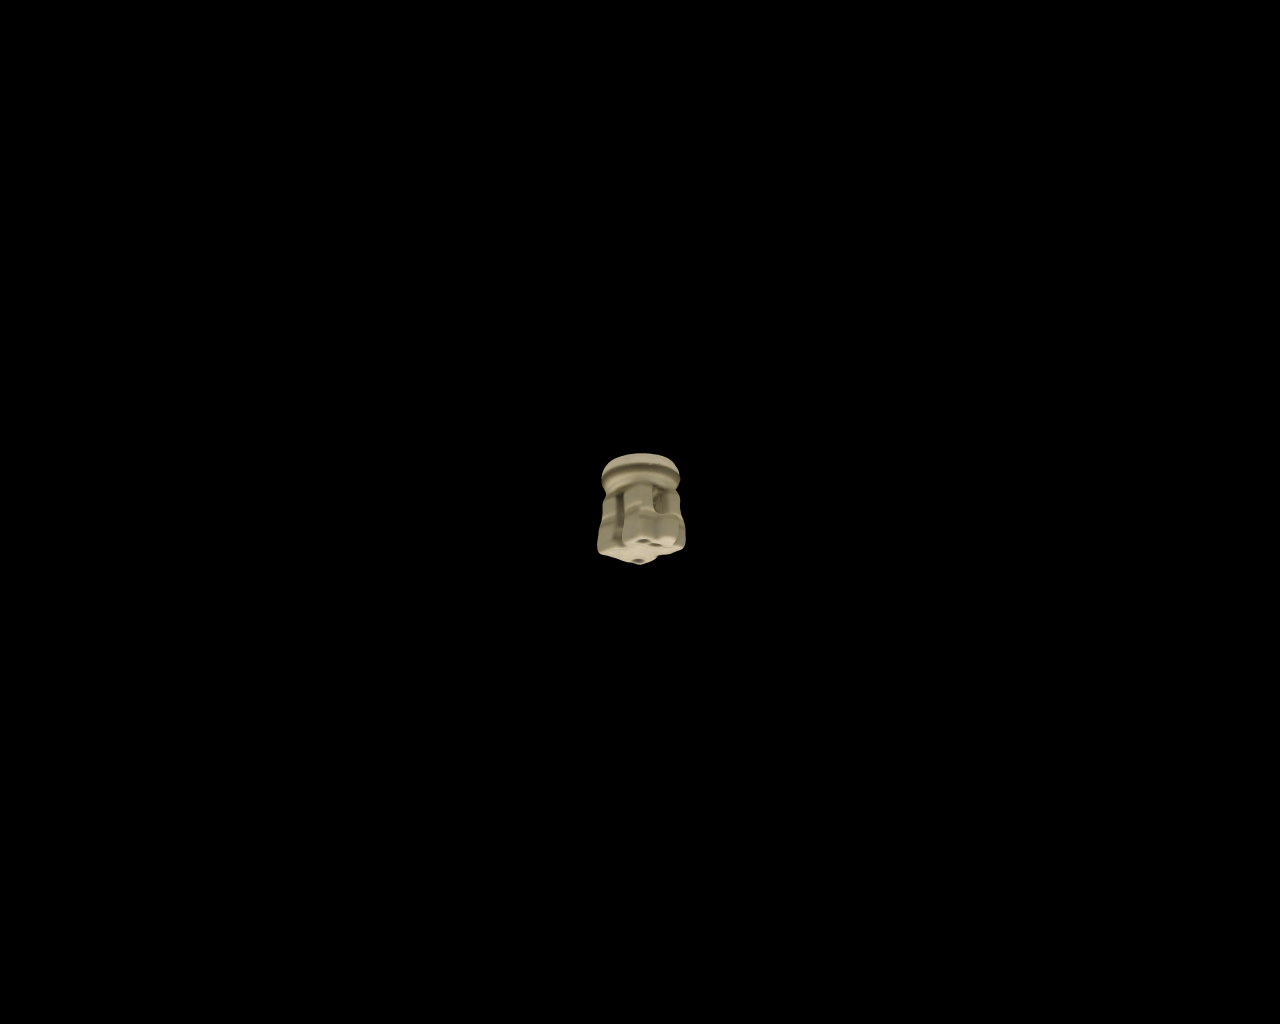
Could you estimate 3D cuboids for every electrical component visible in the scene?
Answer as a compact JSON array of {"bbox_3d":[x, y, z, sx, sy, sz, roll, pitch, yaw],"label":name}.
[{"bbox_3d":[0.001,-0.003,0.650,0.048,0.055,0.066,17,-27,-37],"label":"electrical component"}]
